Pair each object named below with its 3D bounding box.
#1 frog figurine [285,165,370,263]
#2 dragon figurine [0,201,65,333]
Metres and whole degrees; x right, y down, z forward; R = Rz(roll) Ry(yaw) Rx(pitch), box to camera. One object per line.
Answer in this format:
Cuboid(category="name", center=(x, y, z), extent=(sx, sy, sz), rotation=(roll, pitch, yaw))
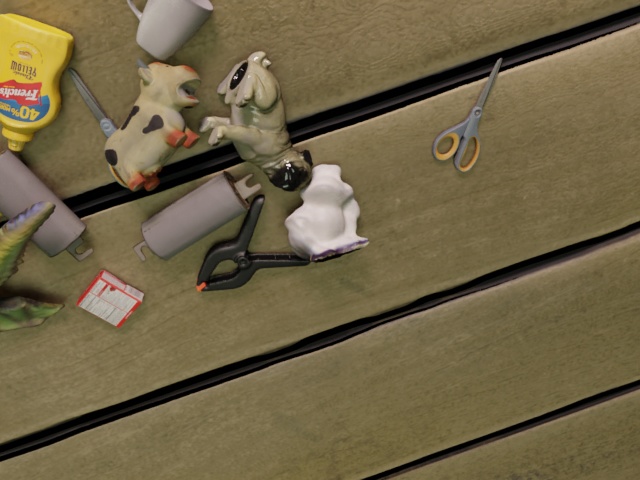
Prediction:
Cuboid(category="frog figurine", center=(0.003, -0.045, 0.894), extent=(0.138, 0.161, 0.121), rotation=(-16, -10, -10))
Cuboid(category="dragon figurine", center=(-0.526, 0.075, 0.833), extent=(0.409, 0.125, 0.238), rotation=(-20, -30, 9))
